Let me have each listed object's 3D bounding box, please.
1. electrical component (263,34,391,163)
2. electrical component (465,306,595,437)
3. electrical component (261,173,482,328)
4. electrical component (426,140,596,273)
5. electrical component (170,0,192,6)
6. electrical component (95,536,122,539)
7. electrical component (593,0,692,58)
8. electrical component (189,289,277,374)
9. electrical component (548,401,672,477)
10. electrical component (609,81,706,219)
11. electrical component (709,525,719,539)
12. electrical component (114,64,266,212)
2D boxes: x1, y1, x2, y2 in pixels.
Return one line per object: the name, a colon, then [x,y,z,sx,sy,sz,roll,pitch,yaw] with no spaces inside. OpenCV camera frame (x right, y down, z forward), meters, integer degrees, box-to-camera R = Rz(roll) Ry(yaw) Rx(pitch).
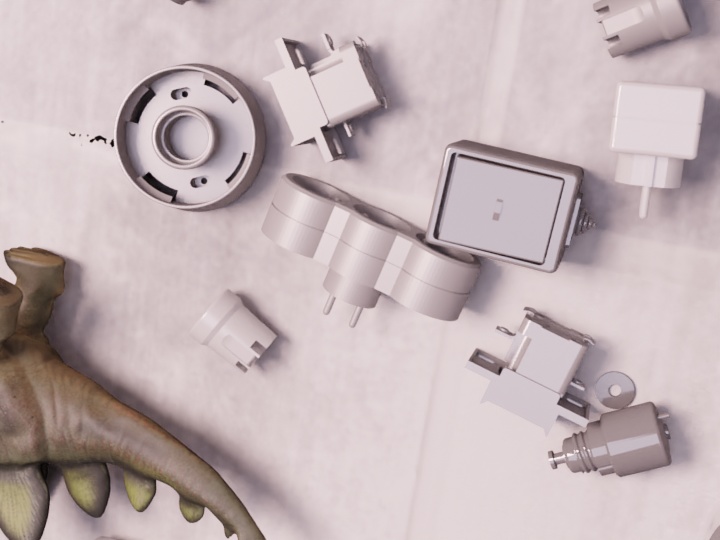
electrical component: [-0.019,-0.111,0.671,0.064,0.042,0.081,-22,94,15]
electrical component: [0.110,0.061,0.667,0.081,0.042,0.063,26,103,8]
electrical component: [0.000,0.000,0.680,0.138,0.052,0.073,26,105,10]
electrical component: [0.093,-0.037,0.645,0.096,0.061,0.061,15,103,12]
electrical component: [-0.109,-0.201,0.677,0.045,0.045,0.055,46,107,3]
electrical component: [-0.162,0.211,0.765,0.065,0.044,0.044,6,101,18]
electrical component: [0.163,-0.147,0.620,0.046,0.040,0.040,-19,94,23]
electrical component: [-0.084,0.042,0.716,0.046,0.040,0.040,41,107,-1]
electrical component: [0.156,0.108,0.665,0.078,0.040,0.040,-18,95,17]
electrical component: [0.168,-0.068,0.618,0.047,0.066,0.076,7,101,13]
electrical component: [0.258,0.197,0.654,0.099,0.064,0.099,8,114,20]
electrical component: [-0.111,-0.086,0.701,0.099,0.064,0.099,0,97,1]
